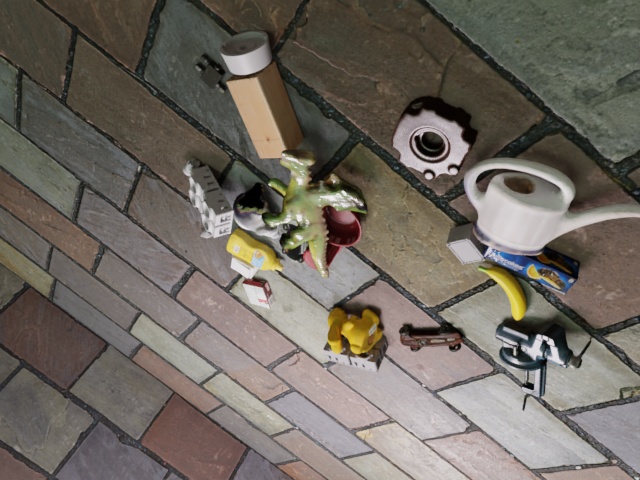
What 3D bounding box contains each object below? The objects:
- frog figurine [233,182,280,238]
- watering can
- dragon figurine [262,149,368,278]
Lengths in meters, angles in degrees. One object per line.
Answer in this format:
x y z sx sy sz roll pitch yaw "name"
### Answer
-0.181 -0.064 1.478 0.140 0.123 0.156 50 162 34 "frog figurine"
0.458 -0.052 1.055 0.349 0.106 0.219 22 140 15 "watering can"
0.004 -0.064 1.278 0.241 0.125 0.403 -14 127 33 "dragon figurine"
